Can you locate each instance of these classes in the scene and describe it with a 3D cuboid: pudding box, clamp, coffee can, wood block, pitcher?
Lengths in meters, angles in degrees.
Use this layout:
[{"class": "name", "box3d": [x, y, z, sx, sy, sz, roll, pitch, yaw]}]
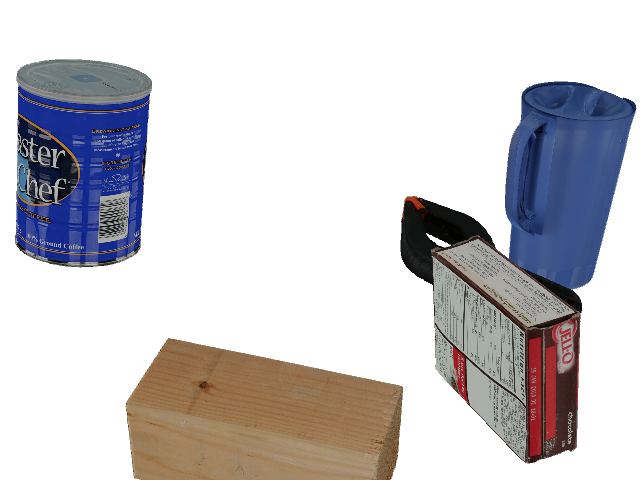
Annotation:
[{"class": "pudding box", "box3d": [0.105, 0.060, 0.620, 0.039, 0.090, 0.114, -14, 28, -19]}, {"class": "clamp", "box3d": [0.129, 0.023, 0.870, 0.120, 0.039, 0.171, -7, 47, -25]}, {"class": "coffee can", "box3d": [-0.190, -0.063, 0.850, 0.103, 0.140, 0.103, 6, 23, -3]}, {"class": "wood block", "box3d": [-0.044, 0.158, 0.877, 0.206, 0.090, 0.090, 10, 36, 14]}, {"class": "pitcher", "box3d": [0.291, -0.062, 1.308, 0.149, 0.243, 0.145, 4, 27, 2]}]
